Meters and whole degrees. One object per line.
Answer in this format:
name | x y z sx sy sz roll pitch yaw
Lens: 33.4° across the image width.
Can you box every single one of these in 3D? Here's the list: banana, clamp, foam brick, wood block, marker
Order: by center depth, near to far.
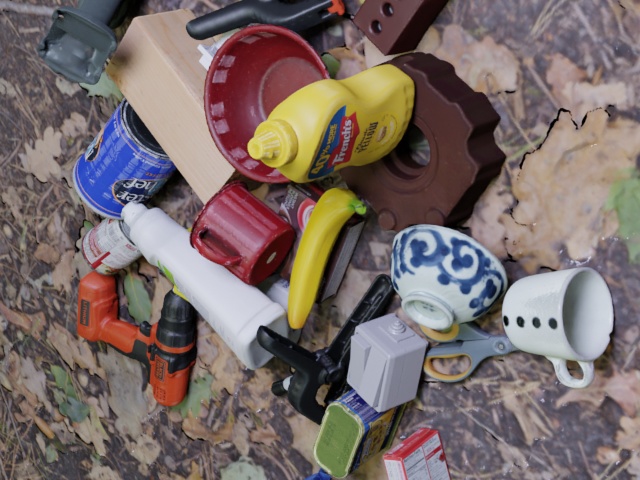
foam brick | 0.078 -0.222 1.015 0.053 0.051 0.078 49 132 15
clamp | -0.051 -0.261 1.105 0.172 0.039 0.120 4 73 23
banana | -0.001 0.009 1.124 0.037 0.069 0.198 14 133 -12
clamp | 0.015 0.132 1.186 0.036 0.164 0.210 50 159 40
wood block | -0.137 -0.151 1.207 0.206 0.090 0.091 53 133 12
marker | -0.019 0.166 1.281 0.121 0.020 0.020 -28 88 44

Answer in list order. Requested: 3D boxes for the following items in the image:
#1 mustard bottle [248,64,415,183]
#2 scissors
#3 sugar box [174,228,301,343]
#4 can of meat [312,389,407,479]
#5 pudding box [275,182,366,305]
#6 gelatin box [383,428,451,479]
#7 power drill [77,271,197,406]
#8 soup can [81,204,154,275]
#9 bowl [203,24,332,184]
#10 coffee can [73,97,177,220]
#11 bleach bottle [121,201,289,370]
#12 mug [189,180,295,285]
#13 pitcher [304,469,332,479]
mustard bottle | 0.005 -0.100 0.959 0.058 0.191 0.096 42 127 23
scissors | 0.172 0.091 1.085 0.202 0.016 0.096 -28 87 44
sugar box | -0.097 0.059 1.288 0.176 0.048 0.093 28 123 26
can of meat | 0.044 0.209 1.199 0.057 0.083 0.102 34 127 25
pudding box | -0.008 0.001 1.190 0.090 0.039 0.114 36 127 24
gelatin box | 0.109 0.262 1.171 0.030 0.073 0.089 -7 103 43
power drill | -0.244 0.111 1.429 0.188 0.057 0.184 30 125 29
soup can | -0.257 -0.003 1.387 0.102 0.068 0.068 -30 87 44
bowl | -0.040 -0.141 1.098 0.162 0.055 0.162 9 107 31
coffee can | -0.225 -0.102 1.294 0.103 0.102 0.141 56 133 8
bleach bottle | -0.143 0.037 1.229 0.251 0.068 0.102 42 161 22
mug | -0.088 -0.002 1.155 0.081 0.117 0.093 38 120 18
pitcher | 0.026 0.407 1.269 0.243 0.145 0.149 46 167 13
